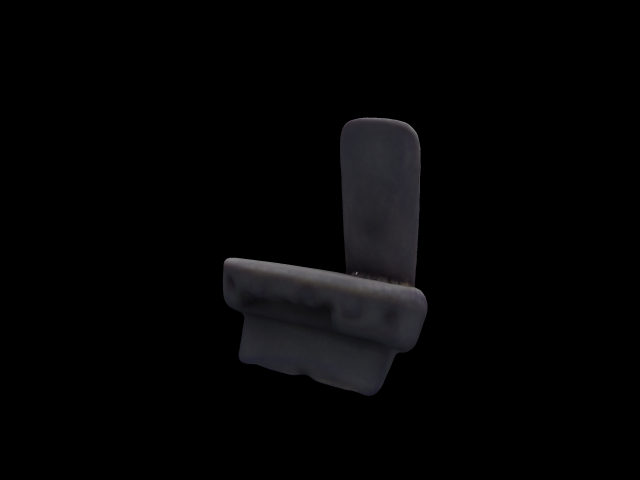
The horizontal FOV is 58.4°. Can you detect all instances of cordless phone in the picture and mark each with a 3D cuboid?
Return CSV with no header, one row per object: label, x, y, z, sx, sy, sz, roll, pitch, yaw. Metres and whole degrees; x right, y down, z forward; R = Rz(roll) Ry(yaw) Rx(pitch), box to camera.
cordless phone,0.004,0.001,0.400,0.147,0.185,0.094,7,27,14
